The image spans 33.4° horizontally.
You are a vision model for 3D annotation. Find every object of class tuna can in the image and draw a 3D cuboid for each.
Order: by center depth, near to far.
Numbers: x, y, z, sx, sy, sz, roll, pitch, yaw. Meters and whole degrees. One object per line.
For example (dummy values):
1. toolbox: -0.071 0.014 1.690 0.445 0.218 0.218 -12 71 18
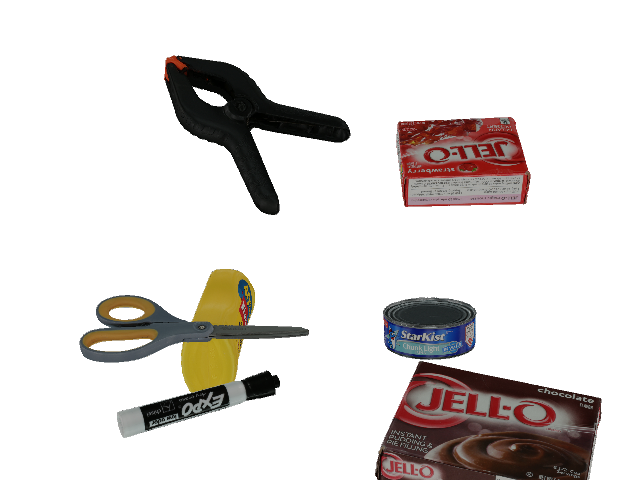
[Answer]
1. tuna can: 0.101 0.081 0.987 0.086 0.034 0.086 -2 14 0

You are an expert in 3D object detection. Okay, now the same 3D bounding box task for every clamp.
1. clamp: -0.060 -0.109 0.936 0.120 0.171 0.039 -37 -14 -35

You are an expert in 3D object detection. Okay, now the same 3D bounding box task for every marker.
1. marker: -0.086 0.117 0.771 0.121 0.020 0.020 -13 5 -21

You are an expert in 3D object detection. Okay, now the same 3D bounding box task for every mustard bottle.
1. mustard bottle: -0.108 0.086 1.176 0.058 0.096 0.191 1 27 5

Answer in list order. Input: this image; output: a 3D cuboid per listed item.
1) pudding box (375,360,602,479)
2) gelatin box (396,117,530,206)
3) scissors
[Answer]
1. pudding box: 0.097 0.116 0.606 0.113 0.039 0.090 12 31 15
2. gelatin box: 0.101 -0.058 0.771 0.089 0.030 0.073 -2 39 1
3. scissors: -0.120 0.073 0.977 0.201 0.016 0.096 -8 34 -15
